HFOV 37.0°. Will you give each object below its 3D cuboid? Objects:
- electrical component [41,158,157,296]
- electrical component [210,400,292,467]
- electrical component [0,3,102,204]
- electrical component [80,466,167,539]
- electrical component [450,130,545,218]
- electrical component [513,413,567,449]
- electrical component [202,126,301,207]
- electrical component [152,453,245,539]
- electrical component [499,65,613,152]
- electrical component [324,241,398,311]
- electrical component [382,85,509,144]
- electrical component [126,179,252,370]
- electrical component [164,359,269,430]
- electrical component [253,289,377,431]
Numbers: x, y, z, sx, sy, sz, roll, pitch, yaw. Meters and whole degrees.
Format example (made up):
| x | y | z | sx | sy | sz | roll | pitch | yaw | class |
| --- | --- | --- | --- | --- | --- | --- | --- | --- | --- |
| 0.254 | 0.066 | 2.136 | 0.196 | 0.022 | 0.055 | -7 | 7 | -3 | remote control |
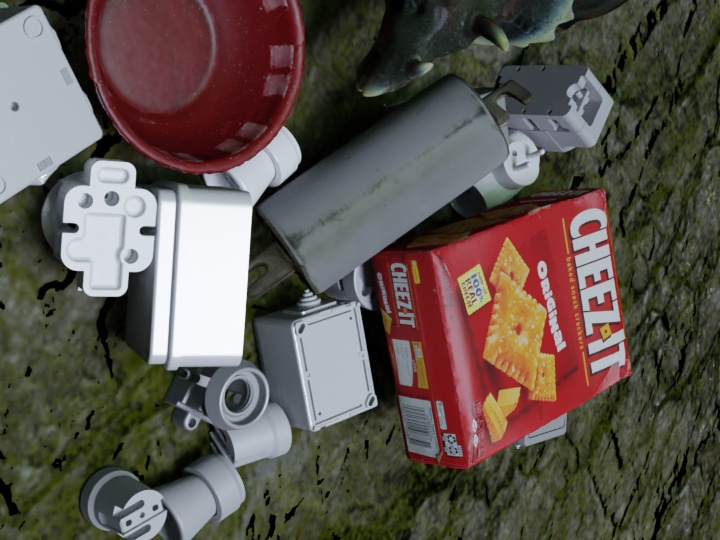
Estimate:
| x | y | z | sx | sy | sz | roll | pitch | yaw | class |
| --- | --- | --- | --- | --- | --- | --- | --- | --- | --- |
| -0.156 | -0.028 | 0.640 | 0.058 | 0.057 | 0.078 | 1 | 100 | -28 | electrical component |
| -0.078 | 0.118 | 0.762 | 0.046 | 0.040 | 0.040 | -15 | 108 | -36 | electrical component |
| -0.203 | -0.091 | 0.597 | 0.100 | 0.048 | 0.099 | -42 | 125 | -33 | electrical component |
| -0.151 | 0.152 | 0.692 | 0.040 | 0.046 | 0.040 | -10 | 104 | -42 | electrical component |
| 0.121 | -0.083 | 0.888 | 0.077 | 0.079 | 0.043 | -42 | 102 | -30 | electrical component |
| 0.150 | 0.116 | 0.963 | 0.062 | 0.061 | 0.096 | -7 | 102 | -42 | electrical component |
| -0.073 | -0.071 | 0.728 | 0.055 | 0.045 | 0.045 | -44 | 125 | -29 | electrical component |
| -0.112 | 0.156 | 0.732 | 0.055 | 0.045 | 0.045 | -30 | 117 | -37 | electrical component |
| 0.160 | -0.136 | 0.907 | 0.056 | 0.089 | 0.050 | 38 | 71 | -41 | electrical component |
| 0.000 | 0.000 | 0.809 | 0.055 | 0.047 | 0.055 | -10 | 104 | -42 | electrical component |
| 0.064 | -0.105 | 0.840 | 0.096 | 0.062 | 0.061 | -23 | 113 | -39 | electrical component |
| -0.110 | 0.002 | 0.678 | 0.057 | 0.078 | 0.113 | 2 | 96 | -24 | electrical component |
| -0.094 | 0.081 | 0.727 | 0.048 | 0.055 | 0.066 | 37 | 72 | -41 | electrical component |
| -0.036 | 0.060 | 0.780 | 0.062 | 0.061 | 0.096 | -17 | 102 | -37 | electrical component |
